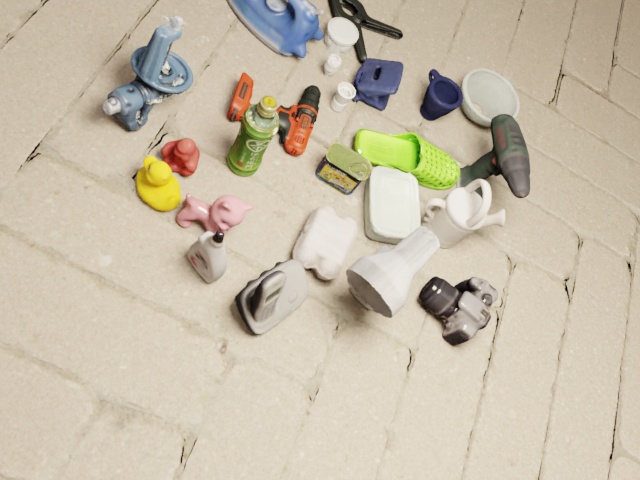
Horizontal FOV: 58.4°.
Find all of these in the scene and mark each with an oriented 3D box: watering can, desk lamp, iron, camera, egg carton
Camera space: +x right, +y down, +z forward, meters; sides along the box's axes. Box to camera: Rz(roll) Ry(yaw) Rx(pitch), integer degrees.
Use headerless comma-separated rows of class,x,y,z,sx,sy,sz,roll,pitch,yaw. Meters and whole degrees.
watering can,0.316,-0.063,1.234,0.173,0.193,0.101,-8,71,-24
desk lamp,0.131,0.062,1.098,0.118,0.213,0.204,47,60,3
iron,-0.105,-0.542,1.302,0.258,0.141,0.119,36,60,-3
camera,0.288,0.125,1.198,0.137,0.100,0.143,39,60,-2
egg carton,0.011,0.004,1.159,0.107,0.069,0.150,28,61,-8

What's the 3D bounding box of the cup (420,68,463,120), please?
cup,0.280,-0.347,1.397,0.092,0.094,0.117,-17,76,-26

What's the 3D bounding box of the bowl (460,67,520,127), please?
bowl,0.420,-0.351,1.465,0.168,0.074,0.167,8,66,-18

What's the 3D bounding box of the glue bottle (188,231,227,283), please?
glue bottle,-0.192,0.019,1.014,0.037,0.173,0.078,-40,86,-29

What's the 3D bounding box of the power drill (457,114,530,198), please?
power drill,0.396,-0.159,1.298,0.076,0.208,0.229,11,65,-16

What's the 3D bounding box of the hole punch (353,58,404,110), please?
hole punch,0.135,-0.378,1.356,0.101,0.091,0.109,22,62,-12

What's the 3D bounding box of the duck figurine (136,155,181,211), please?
duck figurine,-0.300,-0.111,1.076,0.078,0.086,0.104,-31,82,-29

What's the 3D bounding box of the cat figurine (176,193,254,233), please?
cat figurine,-0.196,-0.056,1.076,0.128,0.117,0.067,20,63,-12

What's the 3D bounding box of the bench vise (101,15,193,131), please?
bench vise,-0.311,-0.308,1.078,0.121,0.219,0.207,26,61,-9

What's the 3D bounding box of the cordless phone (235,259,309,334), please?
cordless phone,-0.071,0.085,1.026,0.148,0.184,0.094,-38,85,-29

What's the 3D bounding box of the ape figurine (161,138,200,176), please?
ape figurine,-0.264,-0.168,1.111,0.076,0.092,0.078,-31,82,-29
